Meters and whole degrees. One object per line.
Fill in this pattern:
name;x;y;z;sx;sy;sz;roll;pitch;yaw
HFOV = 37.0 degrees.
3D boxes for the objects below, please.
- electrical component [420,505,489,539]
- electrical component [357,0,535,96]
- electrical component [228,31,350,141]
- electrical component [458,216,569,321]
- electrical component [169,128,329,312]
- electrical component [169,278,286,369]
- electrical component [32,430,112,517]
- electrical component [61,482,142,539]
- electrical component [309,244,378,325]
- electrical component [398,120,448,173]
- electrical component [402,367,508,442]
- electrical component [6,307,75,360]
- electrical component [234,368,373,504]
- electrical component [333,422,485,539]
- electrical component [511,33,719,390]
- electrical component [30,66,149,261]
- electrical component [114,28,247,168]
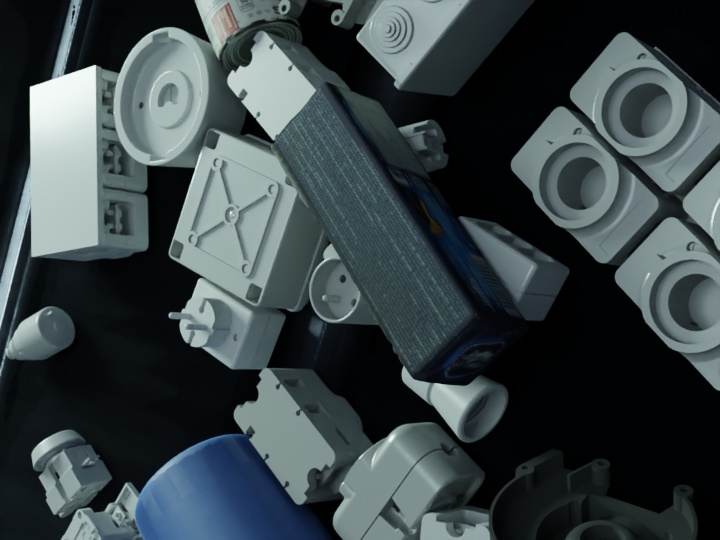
electrical component;0.071;0.198;0.673;0.050;0.056;0.089;4;88;38
electrical component;0.055;-0.162;0.690;0.048;0.100;0.099;48;115;16
electrical component;-0.044;-0.125;0.789;0.050;0.056;0.089;-52;59;22
electrical component;0.082;0.016;0.686;0.066;0.047;0.076;36;108;34
electrical component;-0.078;-0.038;0.806;0.109;0.056;0.108;27;102;36
electrical component;-0.109;0.040;0.811;0.066;0.077;0.047;30;104;35
electrical component;-0.252;0.172;0.929;0.066;0.048;0.055;-45;69;25
electrical component;-0.205;0.219;0.878;0.042;0.064;0.081;41;110;31
electrical component;0.000;0.000;0.731;0.044;0.077;0.079;-39;64;29
electrical component;0.032;-0.081;0.738;0.046;0.040;0.040;-13;79;30
electrical component;0.059;0.076;0.703;0.065;0.044;0.044;37;108;38
electrical component;-0.293;0.062;0.972;0.078;0.040;0.040;-27;71;33
electrical component;-0.036;0.116;0.762;0.089;0.056;0.050;48;114;31
electrical component;0.029;0.149;0.711;0.059;0.054;0.095;45;112;31
electrical component;0.183;-0.034;0.605;0.105;0.060;0.186;-51;59;23
electrical component;-0.230;-0.087;0.923;0.089;0.062;0.150;-7;82;37
electrical component;-0.137;-0.132;0.857;0.108;0.060;0.108;-4;84;37
